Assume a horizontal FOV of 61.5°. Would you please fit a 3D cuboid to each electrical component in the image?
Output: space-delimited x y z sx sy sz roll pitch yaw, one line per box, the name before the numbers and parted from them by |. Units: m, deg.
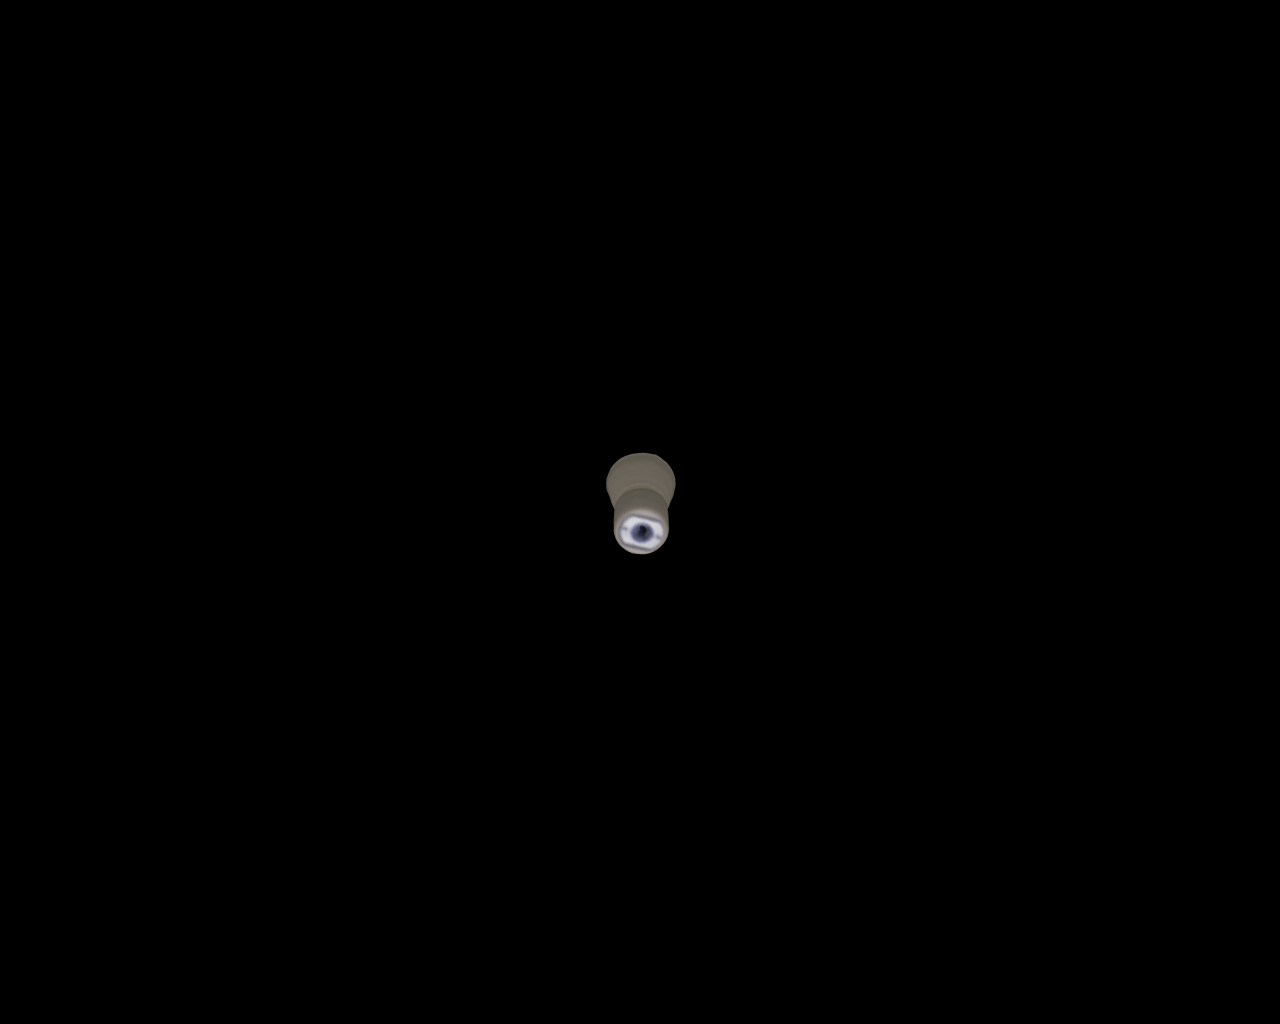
electrical component | 0.001 -0.003 0.650 0.044 0.044 0.065 0 30 0
